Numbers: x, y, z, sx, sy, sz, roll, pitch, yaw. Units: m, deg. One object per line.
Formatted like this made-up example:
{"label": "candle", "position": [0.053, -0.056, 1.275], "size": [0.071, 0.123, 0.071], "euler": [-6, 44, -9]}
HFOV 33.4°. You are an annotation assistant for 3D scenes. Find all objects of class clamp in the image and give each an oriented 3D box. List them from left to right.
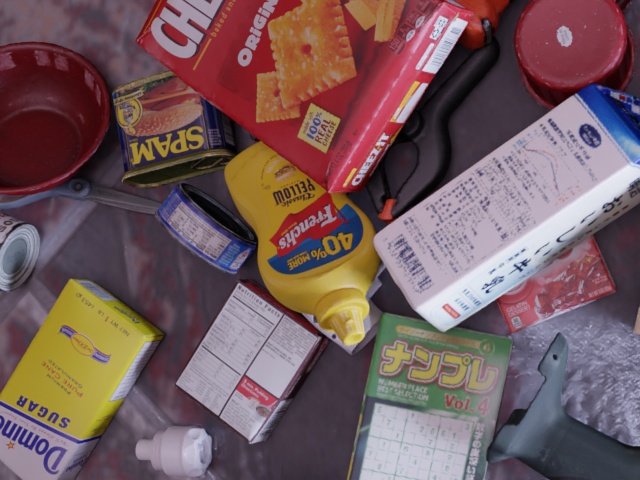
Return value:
{"label": "clamp", "position": [0.083, -0.098, 0.870], "size": [0.120, 0.039, 0.171], "euler": [2, 87, 22]}

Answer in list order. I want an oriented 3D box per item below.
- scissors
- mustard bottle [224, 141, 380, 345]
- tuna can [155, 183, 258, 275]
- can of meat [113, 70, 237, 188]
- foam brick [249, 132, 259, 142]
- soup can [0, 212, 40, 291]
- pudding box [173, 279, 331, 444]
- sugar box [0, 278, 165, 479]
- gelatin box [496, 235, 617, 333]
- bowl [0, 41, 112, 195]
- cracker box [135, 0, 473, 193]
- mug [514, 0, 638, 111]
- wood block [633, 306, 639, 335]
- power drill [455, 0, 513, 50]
{"label": "scissors", "position": [-0.224, -0.064, 0.973], "size": [0.202, 0.016, 0.096], "euler": [0, 64, 2]}
{"label": "mustard bottle", "position": [-0.006, 0.001, 0.845], "size": [0.096, 0.058, 0.192], "euler": [-21, 56, -2]}
{"label": "tuna can", "position": [-0.094, -0.010, 0.897], "size": [0.086, 0.086, 0.034], "euler": [40, 98, 15]}
{"label": "can of meat", "position": [-0.126, -0.099, 0.927], "size": [0.102, 0.057, 0.084], "euler": [-13, 81, 16]}
{"label": "foam brick", "position": [-0.038, -0.126, 0.902], "size": [0.053, 0.051, 0.078], "euler": [-20, 81, 15]}
{"label": "soup can", "position": [-0.318, 0.001, 0.976], "size": [0.102, 0.068, 0.068], "euler": [19, 93, 17]}
{"label": "pudding box", "position": [-0.058, 0.102, 0.905], "size": [0.090, 0.039, 0.113], "euler": [35, 96, 17]}
{"label": "sugar box", "position": [-0.225, 0.131, 0.952], "size": [0.093, 0.048, 0.176], "euler": [34, 96, 16]}
{"label": "gelatin box", "position": [0.177, 0.024, 0.838], "size": [0.089, 0.030, 0.073], "euler": [-24, 80, 15]}
{"label": "bowl", "position": [-0.262, -0.097, 0.950], "size": [0.162, 0.055, 0.162], "euler": [0, 61, 1]}
{"label": "cracker box", "position": [-0.018, -0.162, 0.818], "size": [0.214, 0.072, 0.164], "euler": [38, 108, 18]}
{"label": "mug", "position": [0.201, -0.155, 0.812], "size": [0.117, 0.081, 0.093], "euler": [-47, 75, 10]}
{"label": "wood block", "position": [0.296, -0.023, 0.772], "size": [0.091, 0.090, 0.206], "euler": [14, 92, 19]}
{"label": "power drill", "position": [0.135, -0.259, 0.838], "size": [0.184, 0.057, 0.187], "euler": [42, 91, 16]}
